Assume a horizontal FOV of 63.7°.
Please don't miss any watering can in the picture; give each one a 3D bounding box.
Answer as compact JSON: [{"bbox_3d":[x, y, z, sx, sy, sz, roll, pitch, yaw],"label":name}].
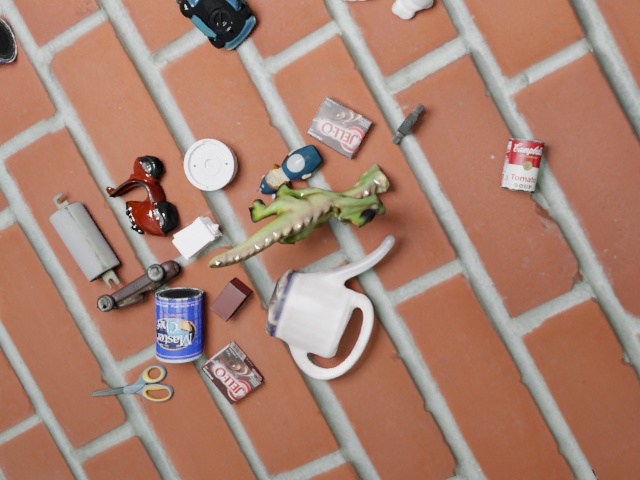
[{"bbox_3d":[0.013,0.123,1.084,0.224,0.104,0.345,20,98,5],"label":"watering can"}]

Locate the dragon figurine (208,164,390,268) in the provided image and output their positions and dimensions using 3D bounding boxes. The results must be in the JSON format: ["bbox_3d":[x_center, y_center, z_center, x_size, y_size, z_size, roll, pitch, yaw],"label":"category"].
[{"bbox_3d":[0.003,-0.048,0.962,0.241,0.418,0.120,-8,113,37],"label":"dragon figurine"}]

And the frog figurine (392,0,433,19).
[{"bbox_3d":[0.209,-0.520,1.020,0.137,0.126,0.155,12,134,-3],"label":"frog figurine"}]
